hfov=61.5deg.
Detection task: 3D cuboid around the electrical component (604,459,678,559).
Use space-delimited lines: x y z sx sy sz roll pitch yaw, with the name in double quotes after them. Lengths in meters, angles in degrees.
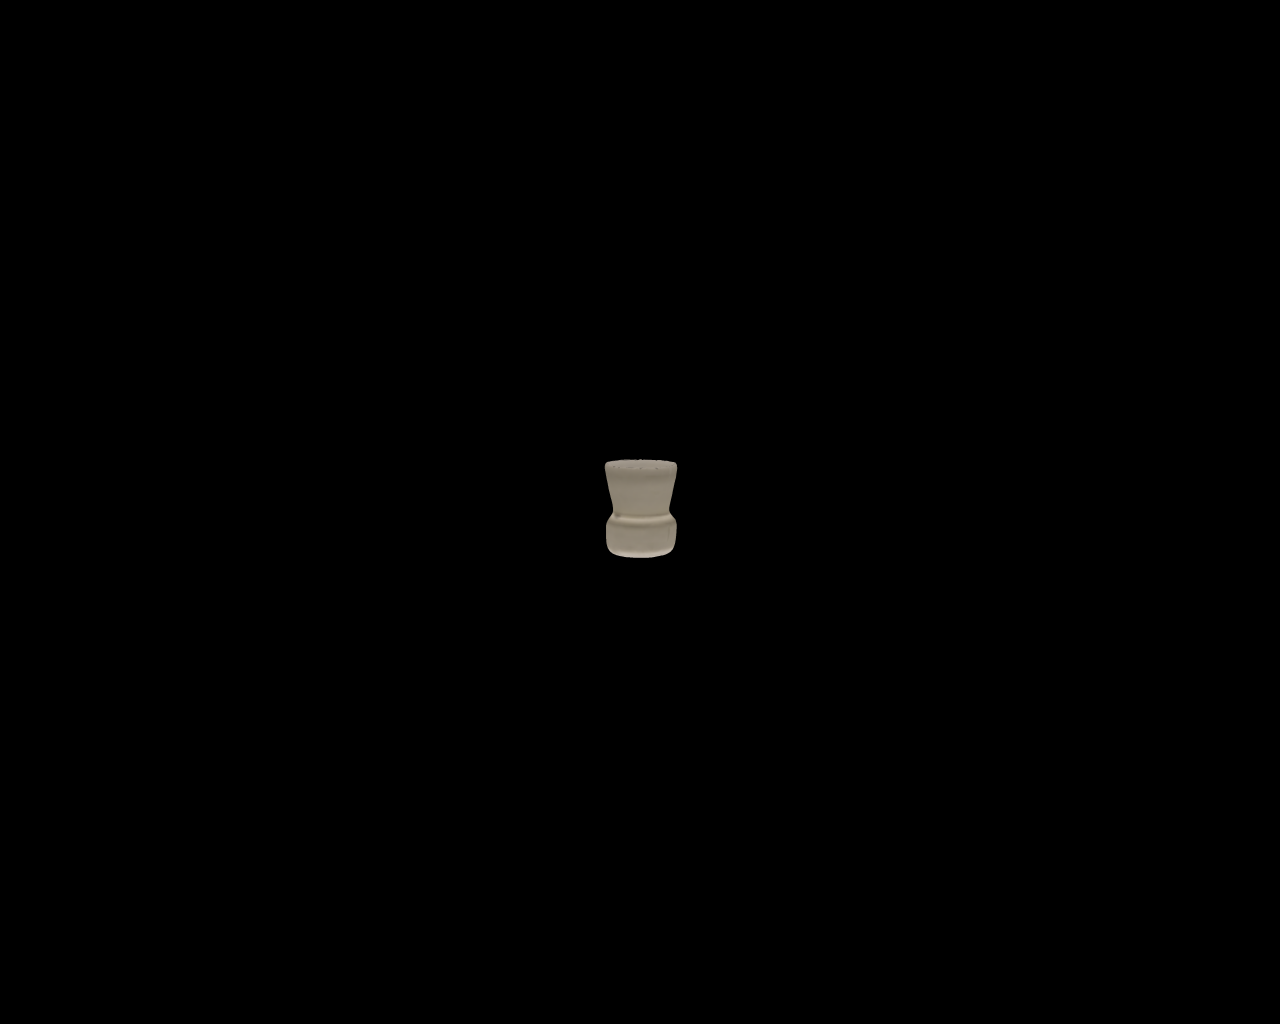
0.001 -0.003 0.650 0.045 0.055 0.045 0 9 0 "electrical component"
